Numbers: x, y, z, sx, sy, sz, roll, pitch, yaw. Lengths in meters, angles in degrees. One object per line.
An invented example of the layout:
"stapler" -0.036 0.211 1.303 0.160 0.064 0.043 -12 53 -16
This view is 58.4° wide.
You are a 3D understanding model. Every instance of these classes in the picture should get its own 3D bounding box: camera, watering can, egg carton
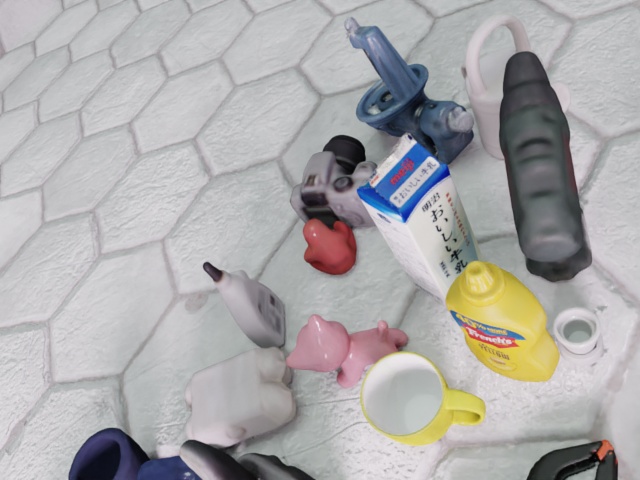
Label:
"camera" 0.035 -0.095 0.847 0.142 0.101 0.137 -2 56 29
"watering can" 0.246 -0.202 0.740 0.172 0.195 0.101 18 67 38
"egg carton" -0.102 0.202 0.722 0.150 0.070 0.107 -25 48 12

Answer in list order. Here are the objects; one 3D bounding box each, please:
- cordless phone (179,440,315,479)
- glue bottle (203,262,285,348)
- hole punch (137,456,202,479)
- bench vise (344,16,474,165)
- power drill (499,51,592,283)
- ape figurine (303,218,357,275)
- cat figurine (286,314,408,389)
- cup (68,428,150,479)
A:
"cordless phone" -0.056 0.264 0.568 0.147 0.186 0.094 13 64 36
"glue bottle" -0.100 0.076 0.745 0.037 0.174 0.078 -17 50 18
"hole punch" -0.150 0.300 0.661 0.101 0.091 0.108 -26 47 11
"bench vise" 0.126 -0.219 0.805 0.206 0.220 0.121 12 64 36
"power drill" 0.243 -0.059 0.624 0.075 0.209 0.229 -11 52 23
"ape figurine" 0.007 0.003 0.794 0.078 0.092 0.076 -30 47 7
"cat figurine" 0.029 0.123 0.673 0.127 0.118 0.067 -18 49 18
"cup" -0.255 0.305 0.715 0.091 0.095 0.118 21 69 39
